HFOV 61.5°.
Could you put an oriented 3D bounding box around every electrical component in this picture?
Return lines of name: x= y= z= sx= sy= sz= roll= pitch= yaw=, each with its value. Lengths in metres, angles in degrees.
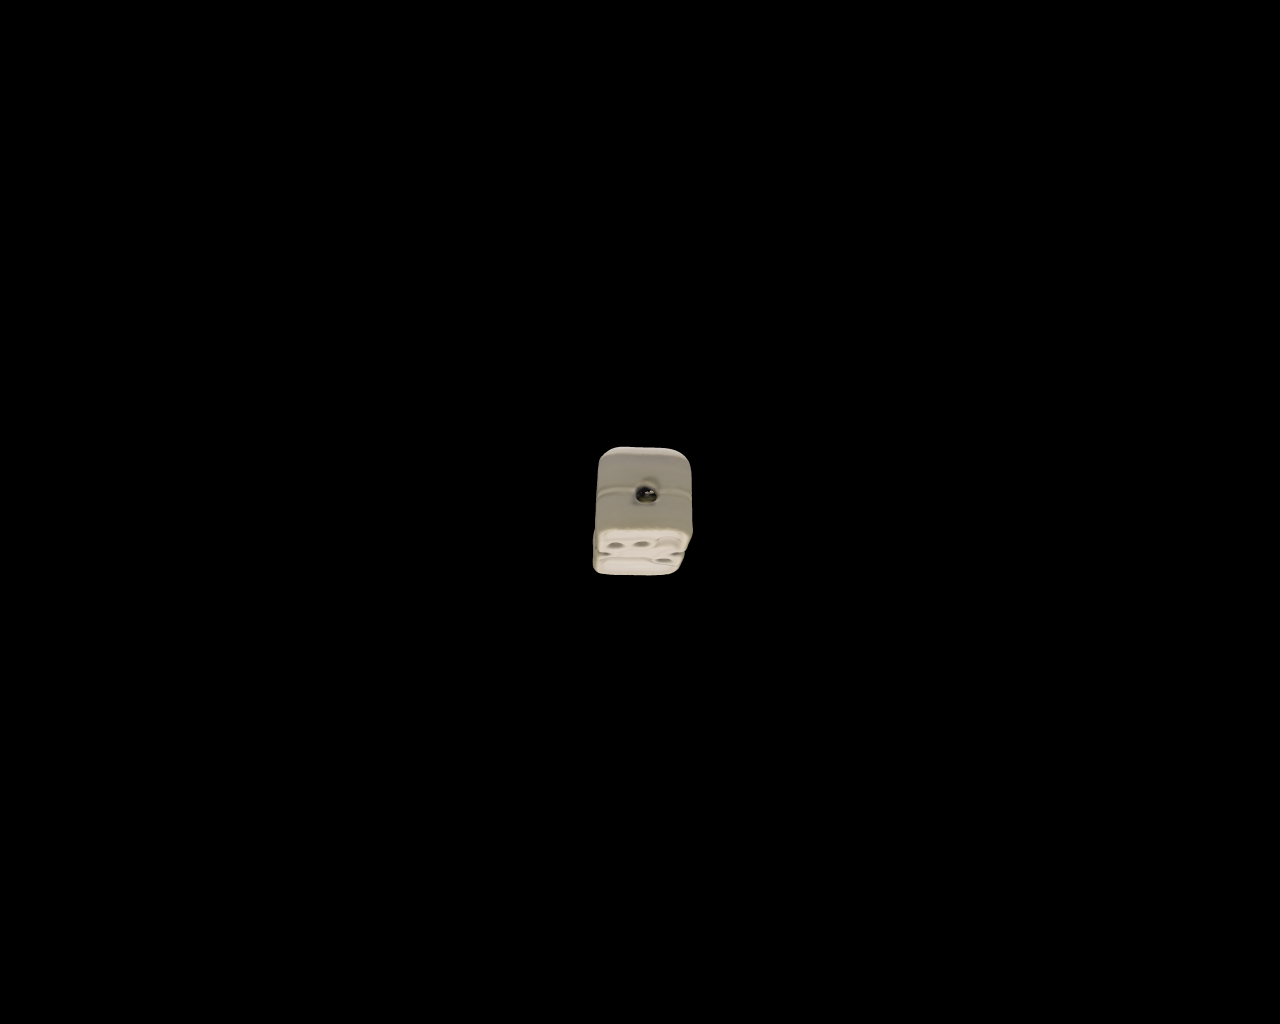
electrical component: x=0.001 y=-0.003 z=0.650 sx=0.054 sy=0.059 sz=0.095 roll=1 pitch=-19 yaw=-3
